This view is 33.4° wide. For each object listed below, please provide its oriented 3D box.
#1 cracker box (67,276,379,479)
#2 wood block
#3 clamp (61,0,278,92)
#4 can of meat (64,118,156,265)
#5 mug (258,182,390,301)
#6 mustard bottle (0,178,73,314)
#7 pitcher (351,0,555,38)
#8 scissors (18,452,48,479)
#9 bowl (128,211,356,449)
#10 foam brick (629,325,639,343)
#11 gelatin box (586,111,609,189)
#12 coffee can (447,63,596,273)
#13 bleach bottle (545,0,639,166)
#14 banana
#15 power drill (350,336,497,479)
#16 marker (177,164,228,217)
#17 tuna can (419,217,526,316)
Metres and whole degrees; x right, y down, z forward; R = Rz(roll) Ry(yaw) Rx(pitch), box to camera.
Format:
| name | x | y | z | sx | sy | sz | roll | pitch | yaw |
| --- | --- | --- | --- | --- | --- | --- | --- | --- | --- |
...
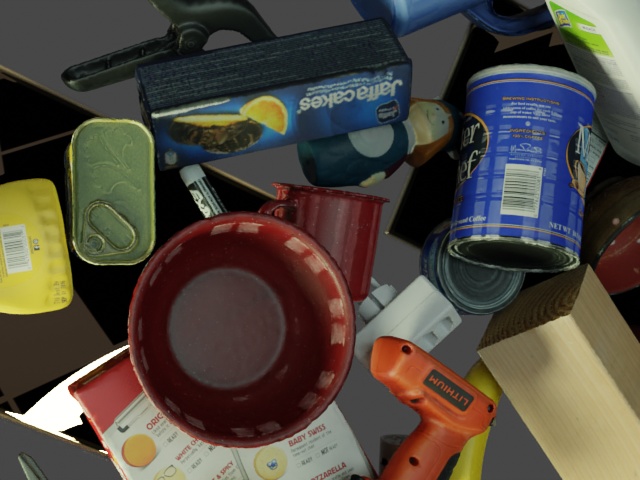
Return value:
| name | x | y | z | sx | sy | sz | roll | pitch | yaw |
| --- | --- | --- | --- | --- | --- | --- | --- | --- | --- |
| cracker box | -0.065 | 0.158 | 0.809 | 0.164 | 0.072 | 0.213 | -32 | 98 | -18 |
| wood block | 0.230 | 0.136 | 0.883 | 0.206 | 0.091 | 0.090 | 55 | 34 | -10 |
| clamp | -0.103 | -0.163 | 0.798 | 0.171 | 0.039 | 0.120 | -2 | 132 | -22 |
| can of meat | -0.155 | -0.033 | 0.775 | 0.057 | 0.084 | 0.102 | -1 | 89 | -19 |
| mug | -0.005 | 0.001 | 0.818 | 0.117 | 0.093 | 0.081 | 7 | 91 | -47 |
| mustard bottle | -0.276 | 0.016 | 0.747 | 0.191 | 0.058 | 0.096 | -10 | 93 | -19 |
| pitcher | 0.140 | -0.249 | 0.864 | 0.242 | 0.145 | 0.149 | -28 | 75 | -14 |
| scissors | -0.153 | 0.241 | 0.806 | 0.096 | 0.016 | 0.202 | -16 | 94 | -20 |
| bowl | -0.058 | 0.062 | 0.749 | 0.162 | 0.055 | 0.162 | 1 | 86 | -19 |
| foam brick | 0.312 | 0.107 | 0.947 | 0.078 | 0.053 | 0.051 | 11 | 85 | -18 |
| gelatin box | 0.211 | -0.089 | 0.929 | 0.073 | 0.030 | 0.089 | 31 | 79 | -17 |
| coffee can | 0.159 | -0.054 | 0.840 | 0.102 | 0.103 | 0.140 | 13 | 76 | -18 |
| bleach bottle | 0.232 | -0.158 | 0.827 | 0.068 | 0.103 | 0.250 | -46 | 127 | -9 |
| banana | 0.127 | 0.188 | 0.894 | 0.069 | 0.037 | 0.198 | 1 | 90 | -42 |
| power drill | 0.033 | 0.167 | 0.777 | 0.184 | 0.057 | 0.187 | 36 | 76 | -21 |
| marker | -0.086 | -0.029 | 0.821 | 0.020 | 0.020 | 0.121 | -30 | 86 | -17 |
| tuna can | 0.129 | 0.021 | 0.897 | 0.086 | 0.034 | 0.086 | 1 | 88 | -19 |
